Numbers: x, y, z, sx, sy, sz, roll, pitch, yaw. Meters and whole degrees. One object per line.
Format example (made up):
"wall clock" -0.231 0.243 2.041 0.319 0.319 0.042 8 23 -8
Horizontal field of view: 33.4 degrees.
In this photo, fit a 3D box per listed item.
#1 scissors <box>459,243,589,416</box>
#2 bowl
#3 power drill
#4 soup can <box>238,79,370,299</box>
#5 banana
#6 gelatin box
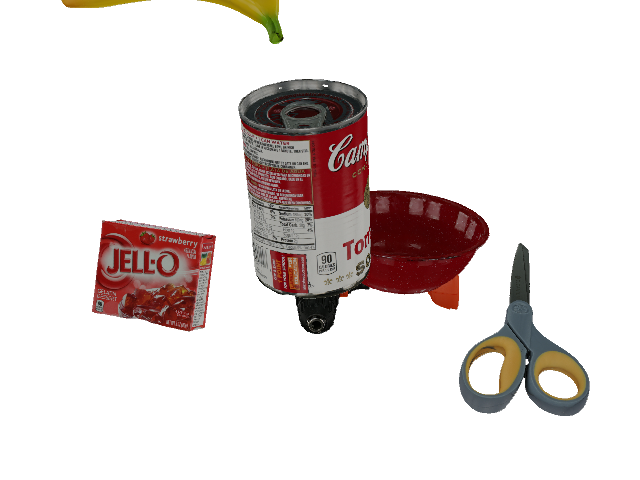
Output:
"scissors" 0.162 0.064 0.778 0.096 0.016 0.201 17 36 20
"bowl" 0.077 0.007 1.011 0.162 0.055 0.162 3 24 -1
"power drill" 0.063 0.047 1.234 0.187 0.057 0.184 -1 29 1
"soup can" -0.007 -0.028 0.581 0.068 0.102 0.068 -2 29 1
"banana" -0.114 -0.206 0.870 0.198 0.069 0.037 11 -41 16
"gelatin box" -0.129 0.026 0.820 0.089 0.073 0.030 10 5 20
